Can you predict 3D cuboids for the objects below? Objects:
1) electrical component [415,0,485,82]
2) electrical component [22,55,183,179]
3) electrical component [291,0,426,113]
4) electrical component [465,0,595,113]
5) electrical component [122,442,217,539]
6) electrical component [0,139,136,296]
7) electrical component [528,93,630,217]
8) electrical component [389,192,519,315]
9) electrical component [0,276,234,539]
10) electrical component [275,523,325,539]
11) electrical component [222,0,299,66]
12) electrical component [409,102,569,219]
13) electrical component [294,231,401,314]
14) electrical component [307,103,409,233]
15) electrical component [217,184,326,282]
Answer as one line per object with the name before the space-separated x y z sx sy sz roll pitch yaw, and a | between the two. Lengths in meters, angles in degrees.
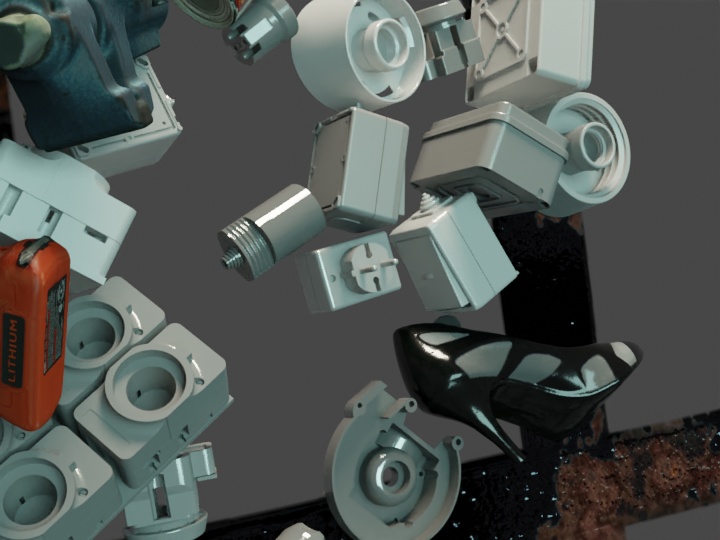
electrical component | 0.070 -0.193 0.898 0.066 0.048 0.055 -26 104 -31
electrical component | -0.171 -0.100 0.733 0.096 0.061 0.061 -22 82 -36
electrical component | 0.003 -0.175 0.859 0.099 0.064 0.099 2 87 -44
electrical component | 0.141 -0.195 0.903 0.056 0.109 0.108 10 79 -27
electrical component | -0.134 0.153 0.726 0.078 0.058 0.057 -9 93 -9
electrical component | -0.243 -0.055 0.660 0.186 0.105 0.060 31 70 -24
electrical component | 0.190 -0.104 0.948 0.108 0.060 0.108 4 82 -30
electrical component | 0.069 -0.016 0.866 0.061 0.062 0.096 -38 103 -29
electrical component | -0.183 0.100 0.673 0.105 0.060 0.186 36 61 19
electrical component | -0.052 0.215 0.771 0.062 0.043 0.043 -38 104 -46
electrical component | -0.076 -0.182 0.814 0.046 0.040 0.040 -44 106 -21
electrical component | 0.103 -0.086 0.865 0.078 0.113 0.057 27 74 -25
electrical component | 0.000 0.000 0.814 0.066 0.077 0.047 -17 93 -31
electrical component | 0.000 -0.081 0.833 0.061 0.062 0.096 14 77 -29
electrical component | -0.069 -0.025 0.795 0.081 0.043 0.043 -37 103 -29
